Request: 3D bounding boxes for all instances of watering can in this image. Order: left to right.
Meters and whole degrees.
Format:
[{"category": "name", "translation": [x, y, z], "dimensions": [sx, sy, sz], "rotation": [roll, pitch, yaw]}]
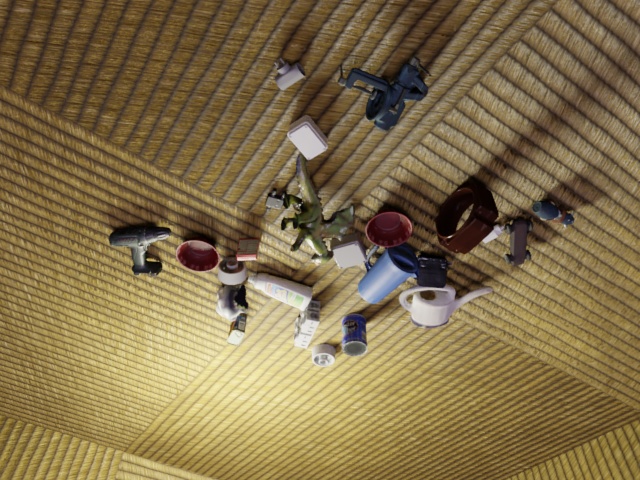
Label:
[{"category": "watering can", "translation": [0.480, 0.249, 1.997], "dimensions": [0.347, 0.106, 0.219], "rotation": [0, 133, 2]}]

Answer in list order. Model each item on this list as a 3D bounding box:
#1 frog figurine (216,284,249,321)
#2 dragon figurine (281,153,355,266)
[{"category": "frog figurine", "translation": [-0.367, 0.252, 2.023], "dimensions": [0.158, 0.124, 0.137], "rotation": [-22, 95, 30]}, {"category": "dragon figurine", "translation": [0.005, -0.087, 1.731], "dimensions": [0.243, 0.124, 0.403], "rotation": [-1, 116, -26]}]
